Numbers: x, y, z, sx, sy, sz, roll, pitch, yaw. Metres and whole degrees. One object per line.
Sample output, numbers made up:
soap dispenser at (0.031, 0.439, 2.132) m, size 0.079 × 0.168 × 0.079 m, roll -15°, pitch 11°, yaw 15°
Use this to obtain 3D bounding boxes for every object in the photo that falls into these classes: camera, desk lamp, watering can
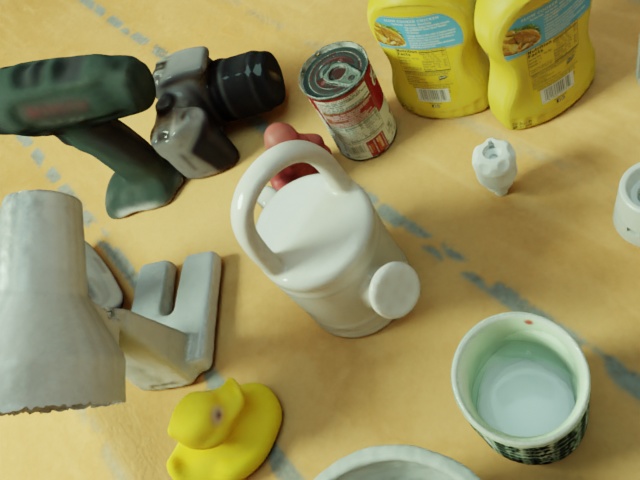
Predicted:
camera at (-0.116, -0.162, 0.648) m, size 0.136 × 0.101 × 0.143 m, roll -10°, pitch 59°, yaw 20°
desk lamp at (-0.188, 0.066, 0.482) m, size 0.117 × 0.214 × 0.203 m, roll -11°, pitch 58°, yaw 19°
watering can at (0.005, 0.000, 0.441) m, size 0.172 × 0.195 × 0.101 m, roll 12°, pitch 68°, yaw 30°

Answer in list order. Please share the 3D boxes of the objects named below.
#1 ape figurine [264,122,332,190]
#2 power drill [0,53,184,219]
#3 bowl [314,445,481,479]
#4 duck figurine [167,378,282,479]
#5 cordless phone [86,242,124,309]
ape figurine at (-0.026, -0.079, 0.564) m, size 0.076 × 0.092 × 0.078 m, roll 33°, pitch 80°, yaw 35°
power drill at (-0.257, -0.109, 0.617) m, size 0.229 × 0.209 × 0.075 m, roll -15°, pitch 57°, yaw 17°
bowl at (0.057, 0.223, 0.365) m, size 0.167 × 0.075 × 0.167 m, roll -11°, pitch 58°, yaw 19°
duck figurine at (-0.090, 0.154, 0.465) m, size 0.104 × 0.086 × 0.077 m, roll -43°, pitch 54°, yaw -3°
cordless phone at (-0.300, 0.027, 0.573) m, size 0.094 × 0.186 × 0.147 m, roll -47°, pitch 54°, yaw -5°
